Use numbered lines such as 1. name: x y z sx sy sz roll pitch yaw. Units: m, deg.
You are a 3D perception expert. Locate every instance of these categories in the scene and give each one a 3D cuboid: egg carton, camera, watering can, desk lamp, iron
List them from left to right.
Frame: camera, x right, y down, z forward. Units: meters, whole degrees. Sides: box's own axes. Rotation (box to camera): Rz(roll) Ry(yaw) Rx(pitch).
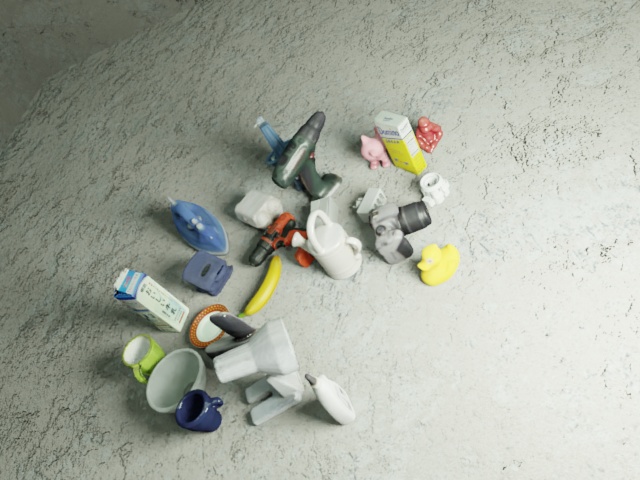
1. iron: -0.373 -0.049 1.733 0.119 0.142 0.257 -47 44 -9
2. egg carton: -0.183 -0.089 1.694 0.149 0.070 0.107 22 68 43
3. desk lamp: -0.116 0.281 1.229 0.203 0.214 0.117 -32 43 6
4. watering can: 0.012 0.007 1.390 0.172 0.195 0.101 -20 46 18
5. camera: 0.195 -0.037 1.375 0.136 0.101 0.143 -21 45 17

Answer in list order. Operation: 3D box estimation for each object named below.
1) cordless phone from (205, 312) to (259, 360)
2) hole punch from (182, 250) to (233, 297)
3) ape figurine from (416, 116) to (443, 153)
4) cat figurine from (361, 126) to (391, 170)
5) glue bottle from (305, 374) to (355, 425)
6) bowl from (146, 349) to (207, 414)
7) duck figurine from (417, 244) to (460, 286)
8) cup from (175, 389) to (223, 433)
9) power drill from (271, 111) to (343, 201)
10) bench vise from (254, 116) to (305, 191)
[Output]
1. cordless phone: -0.226 0.225 1.370 0.147 0.186 0.094 -20 46 19
2. hole punch: -0.316 0.091 1.613 0.100 0.091 0.109 9 60 38
3. ape figurine: 0.286 -0.292 1.536 0.077 0.092 0.076 -24 45 15
4. cat figurine: 0.152 -0.257 1.578 0.067 0.118 0.128 -5 52 31
5. glue bottle: 0.013 0.307 1.150 0.037 0.174 0.078 -31 43 7
6. bowl: -0.340 0.358 1.415 0.167 0.075 0.167 -18 46 20
7. duck figurine: 0.259 0.041 1.276 0.104 0.086 0.077 -45 43 -7
8. cup: -0.257 0.397 1.311 0.117 0.095 0.091 -24 45 15
9. power drill: -0.025 -0.212 1.589 0.075 0.209 0.230 27 72 44
10. bench vise: -0.097 -0.262 1.672 0.121 0.220 0.206 -48 44 -10
